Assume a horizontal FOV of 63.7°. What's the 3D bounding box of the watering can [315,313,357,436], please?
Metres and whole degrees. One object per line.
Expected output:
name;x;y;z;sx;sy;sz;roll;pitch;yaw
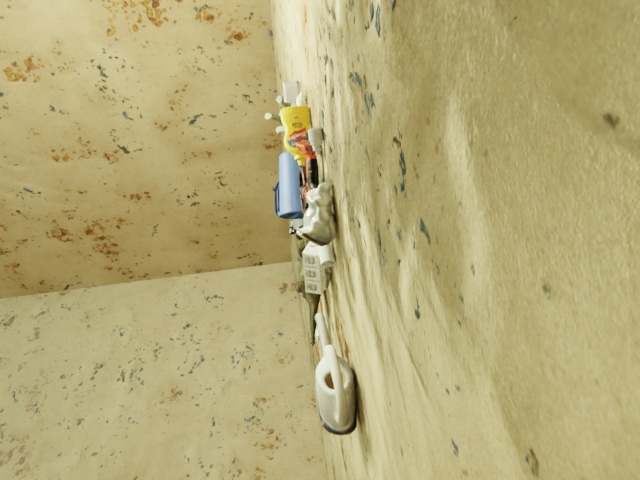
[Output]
watering can;0.035;0.374;1.407;0.354;0.104;0.220;-108;12;-61

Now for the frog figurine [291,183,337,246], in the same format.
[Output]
frog figurine;0.004;-0.069;1.373;0.159;0.123;0.137;-61;-3;0
